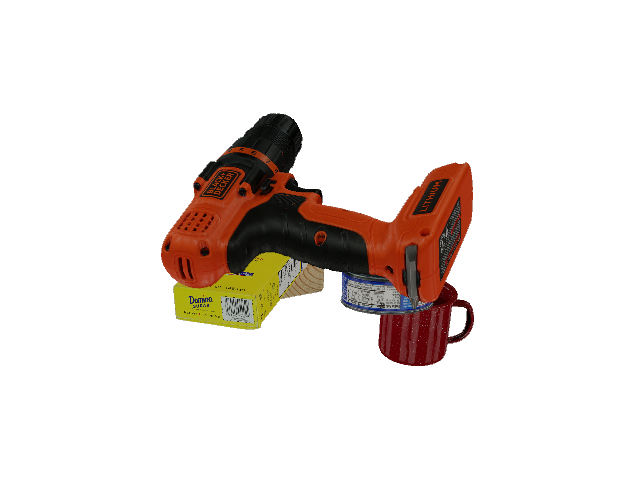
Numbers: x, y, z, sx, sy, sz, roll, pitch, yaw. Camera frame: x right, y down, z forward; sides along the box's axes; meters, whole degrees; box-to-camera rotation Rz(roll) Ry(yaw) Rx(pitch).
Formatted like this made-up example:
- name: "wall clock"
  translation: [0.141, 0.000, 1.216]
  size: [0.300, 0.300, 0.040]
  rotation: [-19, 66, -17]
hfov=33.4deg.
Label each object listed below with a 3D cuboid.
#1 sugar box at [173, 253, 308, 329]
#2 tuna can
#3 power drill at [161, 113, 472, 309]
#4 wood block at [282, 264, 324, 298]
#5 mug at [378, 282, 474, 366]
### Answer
- name: "sugar box"
  translation: [-0.078, 0.031, 1.139]
  size: [0.093, 0.048, 0.176]
  rotation: [7, 29, 17]
- name: "tuna can"
  translation: [0.062, 0.041, 0.985]
  size: [0.086, 0.034, 0.086]
  rotation: [0, 12, 0]
- name: "power drill"
  translation: [0.006, -0.026, 0.735]
  size: [0.188, 0.057, 0.184]
  rotation: [6, 40, 20]
- name: "wood block"
  translation: [-0.077, -0.010, 1.355]
  size: [0.090, 0.090, 0.206]
  rotation: [-10, 26, -22]
- name: "mug"
  translation: [0.123, 0.095, 1.262]
  size: [0.117, 0.081, 0.093]
  rotation: [0, 22, -8]
